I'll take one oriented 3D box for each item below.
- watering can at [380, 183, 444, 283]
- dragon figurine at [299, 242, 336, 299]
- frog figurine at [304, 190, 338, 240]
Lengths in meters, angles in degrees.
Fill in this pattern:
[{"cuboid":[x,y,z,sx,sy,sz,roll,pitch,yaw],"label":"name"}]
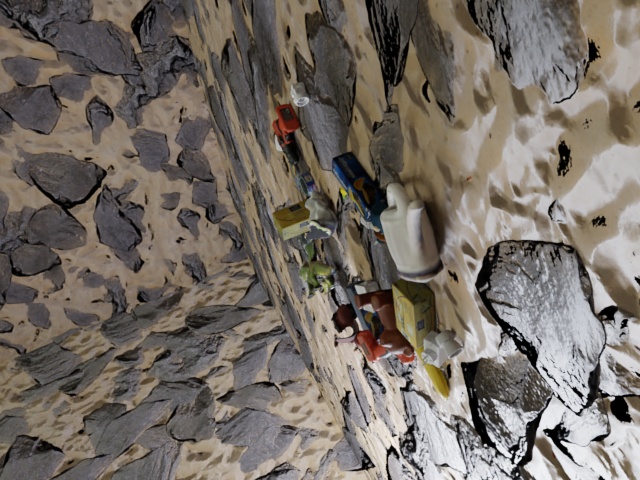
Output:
[{"cuboid":[0.195,-0.011,1.101,0.350,0.104,0.223,-89,-20,-81],"label":"watering can"},{"cuboid":[-0.021,0.095,2.090,0.402,0.123,0.247,118,137,-59],"label":"dragon figurine"},{"cuboid":[0.005,-0.089,1.771,0.134,0.122,0.163,76,-160,-55],"label":"frog figurine"}]
